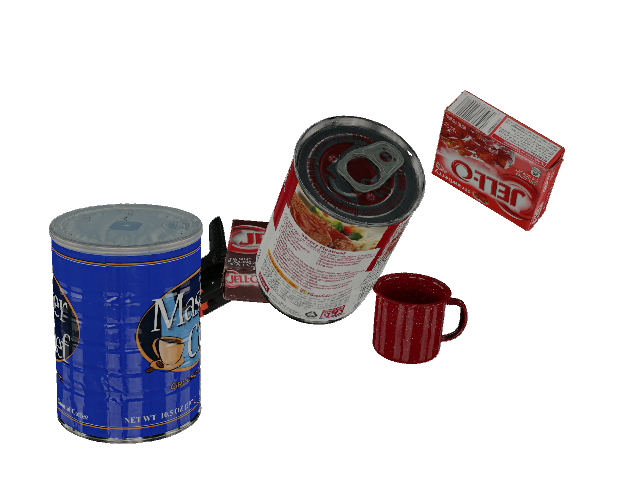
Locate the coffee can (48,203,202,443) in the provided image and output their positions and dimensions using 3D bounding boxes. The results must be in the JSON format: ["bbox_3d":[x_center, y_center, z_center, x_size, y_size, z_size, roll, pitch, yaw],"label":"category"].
[{"bbox_3d":[-0.134,0.055,0.742,0.103,0.140,0.103,2,17,-1],"label":"coffee can"}]

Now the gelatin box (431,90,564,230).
[{"bbox_3d":[0.128,-0.057,0.776,0.089,0.030,0.073,34,-29,19],"label":"gelatin box"}]

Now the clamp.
[{"bbox_3d":[-0.097,0.025,1.242,0.120,0.039,0.171,-7,36,23],"label":"clamp"}]

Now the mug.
[{"bbox_3d":[0.117,0.094,1.270,0.117,0.081,0.093,0,22,-8],"label":"mug"}]

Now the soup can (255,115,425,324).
[{"bbox_3d":[0.008,-0.008,0.567,0.068,0.068,0.102,0,-33,-17],"label":"soup can"}]

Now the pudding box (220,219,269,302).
[{"bbox_3d":[-0.028,0.019,0.955,0.113,0.039,0.090,6,30,-2],"label":"pudding box"}]
